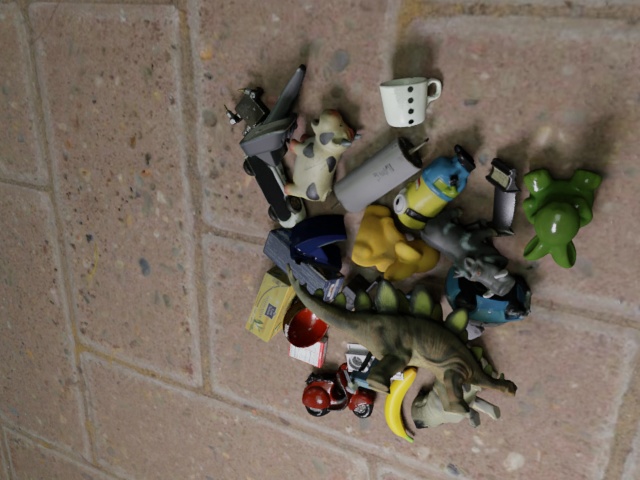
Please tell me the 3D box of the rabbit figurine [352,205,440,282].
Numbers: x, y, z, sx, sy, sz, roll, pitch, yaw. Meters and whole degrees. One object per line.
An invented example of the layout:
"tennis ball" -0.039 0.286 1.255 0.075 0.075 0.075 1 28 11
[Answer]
"rabbit figurine" 0.154 0.015 1.054 0.173 0.162 0.121 18 105 1

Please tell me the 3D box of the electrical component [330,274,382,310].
"electrical component" 0.078 0.110 1.156 0.048 0.075 0.119 42 126 7

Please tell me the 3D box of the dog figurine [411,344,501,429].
"dog figurine" 0.261 0.311 1.134 0.191 0.121 0.172 -17 67 48

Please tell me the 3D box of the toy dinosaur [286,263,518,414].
"toy dinosaur" 0.143 0.178 0.962 0.471 0.198 0.105 20 160 -5

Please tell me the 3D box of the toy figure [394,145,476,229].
"toy figure" 0.215 -0.092 1.009 0.180 0.082 0.089 -42 85 30

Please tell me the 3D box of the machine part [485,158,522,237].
"machine part" 0.329 -0.074 0.968 0.039 0.084 0.138 -13 117 -13

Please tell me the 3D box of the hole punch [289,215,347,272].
"hole punch" -0.002 -0.003 1.119 0.116 0.142 0.092 11 118 -9

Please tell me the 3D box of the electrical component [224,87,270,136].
"electrical component" -0.156 -0.278 1.148 0.102 0.045 0.078 -35 89 32

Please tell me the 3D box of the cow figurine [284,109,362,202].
"cow figurine" 0.005 -0.168 1.085 0.127 0.085 0.194 21 120 17

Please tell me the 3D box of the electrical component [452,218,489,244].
"electrical component" 0.290 -0.008 1.035 0.063 0.021 0.094 -24 96 32

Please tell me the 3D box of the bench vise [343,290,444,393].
"bench vise" 0.137 0.208 1.081 0.224 0.240 0.128 9 140 39

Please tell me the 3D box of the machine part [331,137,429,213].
"machine part" 0.112 -0.125 1.050 0.243 0.079 0.079 -33 92 33

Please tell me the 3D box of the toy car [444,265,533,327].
"toy car" 0.316 0.116 1.032 0.162 0.109 0.102 13 138 10

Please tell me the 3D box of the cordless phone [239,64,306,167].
"cordless phone" -0.077 -0.251 1.060 0.089 0.147 0.184 29 119 -4

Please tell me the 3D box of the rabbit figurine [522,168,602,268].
"rabbit figurine" 0.384 -0.036 0.890 0.121 0.170 0.158 14 113 23

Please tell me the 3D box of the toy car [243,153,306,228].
"toy car" -0.100 -0.120 1.174 0.073 0.056 0.201 -25 95 38

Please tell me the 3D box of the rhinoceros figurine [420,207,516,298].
"rhinoceros figurine" 0.269 0.022 0.968 0.190 0.112 0.073 42 136 22

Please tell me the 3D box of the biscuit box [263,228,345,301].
"biscuit box" -0.039 0.049 1.163 0.203 0.059 0.062 40 123 33

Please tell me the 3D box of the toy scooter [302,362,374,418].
"toy scooter" 0.035 0.348 1.267 0.184 0.075 0.135 -4 107 25

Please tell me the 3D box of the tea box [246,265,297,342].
"tea box" -0.101 0.139 1.245 0.068 0.098 0.169 30 121 15
